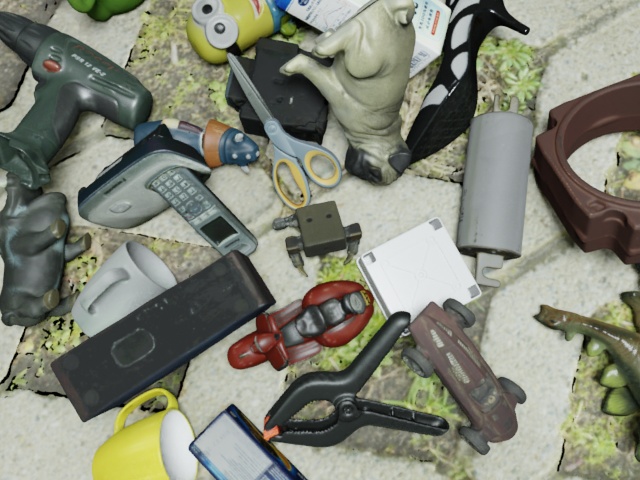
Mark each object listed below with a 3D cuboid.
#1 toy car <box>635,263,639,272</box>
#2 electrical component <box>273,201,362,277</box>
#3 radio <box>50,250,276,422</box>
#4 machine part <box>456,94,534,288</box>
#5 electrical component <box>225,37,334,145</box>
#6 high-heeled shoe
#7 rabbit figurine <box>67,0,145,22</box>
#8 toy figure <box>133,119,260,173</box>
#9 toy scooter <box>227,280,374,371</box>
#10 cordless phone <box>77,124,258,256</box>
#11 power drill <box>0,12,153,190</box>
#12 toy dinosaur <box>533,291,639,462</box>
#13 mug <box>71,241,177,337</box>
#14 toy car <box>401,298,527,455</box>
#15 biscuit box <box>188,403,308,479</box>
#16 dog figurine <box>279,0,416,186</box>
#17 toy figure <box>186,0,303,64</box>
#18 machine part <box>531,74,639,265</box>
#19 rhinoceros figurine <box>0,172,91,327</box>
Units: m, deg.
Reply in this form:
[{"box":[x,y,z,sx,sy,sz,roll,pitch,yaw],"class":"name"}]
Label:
[{"box":[0.464,0.007,0.643,0.103,0.109,0.161,35,68,-18],"class":"toy car"},{"box":[0.000,-0.003,0.660,0.102,0.045,0.078,-17,53,-7],"class":"electrical component"},{"box":[-0.163,0.101,0.591,0.230,0.131,0.073,-34,84,-6],"class":"radio"},{"box":[0.212,-0.064,0.656,0.079,0.079,0.243,10,81,1],"class":"machine part"},{"box":[-0.050,-0.188,0.684,0.134,0.058,0.115,10,78,0],"class":"electrical component"},{"box":[0.154,-0.224,0.697,0.248,0.086,0.145,-48,54,6],"class":"high-heeled shoe"},{"box":[-0.286,-0.361,0.653,0.121,0.170,0.159,30,80,5],"class":"rabbit figurine"},{"box":[-0.150,-0.120,0.666,0.155,0.064,0.058,3,72,2],"class":"toy figure"},{"box":[-0.020,0.096,0.594,0.184,0.135,0.075,-24,80,-6],"class":"toy scooter"},{"box":[-0.174,-0.029,0.643,0.147,0.089,0.184,-31,117,19],"class":"cordless phone"},{"box":[-0.339,-0.168,0.643,0.232,0.086,0.207,25,49,-3],"class":"power drill"},{"box":[0.469,0.193,0.605,0.472,0.105,0.198,23,88,12],"class":"toy dinosaur"},{"box":[-0.233,0.066,0.615,0.107,0.109,0.081,-44,87,6],"class":"mug"},{"box":[0.164,0.151,0.589,0.089,0.053,0.202,-42,115,-15],"class":"toy car"},{"box":[-0.052,0.276,0.597,0.203,0.063,0.059,44,82,6],"class":"biscuit box"},{"box":[0.073,-0.157,0.601,0.121,0.172,0.190,-46,110,-22],"class":"dog figurine"},{"box":[-0.085,-0.290,0.691,0.180,0.089,0.082,-35,70,-16],"class":"toy figure"},{"box":[0.365,-0.088,0.609,0.201,0.087,0.201,-20,54,8],"class":"machine part"},{"box":[-0.341,0.007,0.641,0.112,0.073,0.190,-7,82,9],"class":"rhinoceros figurine"}]
